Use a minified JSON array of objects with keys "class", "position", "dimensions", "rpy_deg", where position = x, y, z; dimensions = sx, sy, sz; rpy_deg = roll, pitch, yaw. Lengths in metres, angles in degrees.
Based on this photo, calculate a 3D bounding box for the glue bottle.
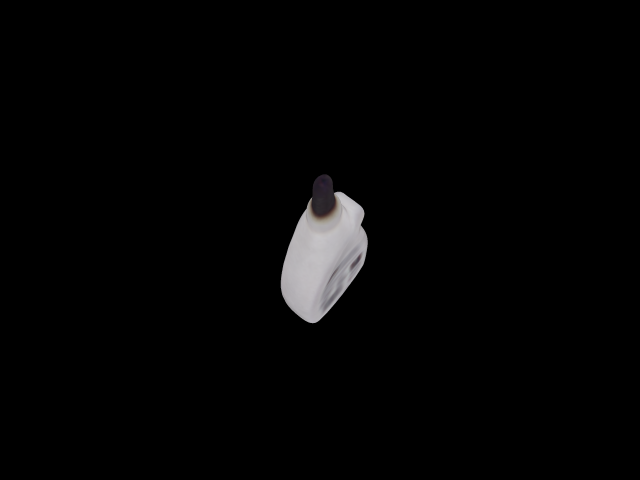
[{"class":"glue bottle","position":[0.004,0.001,0.400],"dimensions":[0.037,0.173,0.078],"rpy_deg":[36,71,15]}]
